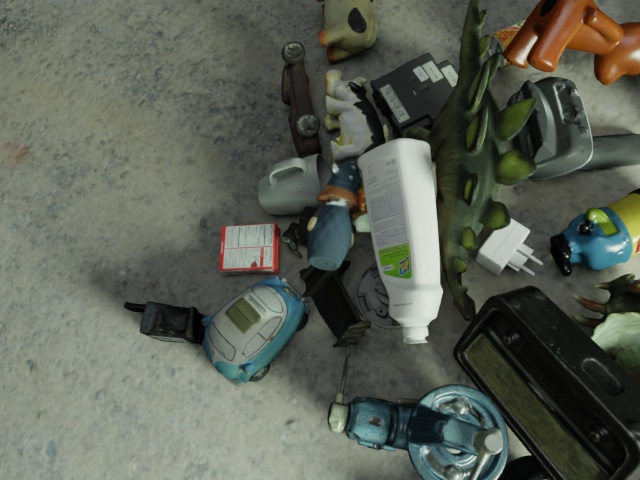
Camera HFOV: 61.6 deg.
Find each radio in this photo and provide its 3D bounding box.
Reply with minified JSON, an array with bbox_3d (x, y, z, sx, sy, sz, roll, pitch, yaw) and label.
[{"bbox_3d":[0.266,0.169,0.610,0.073,0.131,0.230,-13,47,-30],"label":"radio"}]

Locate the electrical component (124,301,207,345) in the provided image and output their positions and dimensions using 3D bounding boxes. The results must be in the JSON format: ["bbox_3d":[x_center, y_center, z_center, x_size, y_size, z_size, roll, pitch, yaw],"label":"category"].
[{"bbox_3d":[-0.228,0.119,0.777,0.119,0.074,0.048,4,70,7],"label":"electrical component"}]

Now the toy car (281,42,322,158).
[{"bbox_3d":[-0.033,-0.219,0.853,0.053,0.089,0.202,-12,71,1],"label":"toy car"}]

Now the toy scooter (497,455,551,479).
[{"bbox_3d":[0.225,0.348,0.616,0.184,0.075,0.135,-31,86,-11],"label":"toy scooter"}]

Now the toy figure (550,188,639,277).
[{"bbox_3d":[0.397,-0.015,0.711,0.180,0.082,0.089,-18,71,6],"label":"toy figure"}]

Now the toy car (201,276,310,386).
[{"bbox_3d":[-0.095,0.119,0.740,0.161,0.102,0.109,-43,71,-4],"label":"toy car"}]

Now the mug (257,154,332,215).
[{"bbox_3d":[-0.043,-0.079,0.802,0.107,0.109,0.081,-17,67,18],"label":"mug"}]

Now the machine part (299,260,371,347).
[{"bbox_3d":[0.020,0.078,0.735,0.084,0.039,0.139,-40,56,24],"label":"machine part"}]

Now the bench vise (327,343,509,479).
[{"bbox_3d":[0.123,0.213,0.606,0.224,0.240,0.129,24,72,1],"label":"bench vise"}]

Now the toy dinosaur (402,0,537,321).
[{"bbox_3d":[0.195,-0.129,0.708,0.105,0.198,0.471,3,80,-18],"label":"toy dinosaur"}]

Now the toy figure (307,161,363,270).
[{"bbox_3d":[0.020,-0.037,0.728,0.058,0.064,0.154,-5,60,37],"label":"toy figure"}]

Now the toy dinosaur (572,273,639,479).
[{"bbox_3d":[0.392,0.231,0.613,0.192,0.131,0.404,-6,77,26],"label":"toy dinosaur"}]

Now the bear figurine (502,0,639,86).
[{"bbox_3d":[0.390,-0.272,0.774,0.196,0.120,0.132,25,107,-18],"label":"bear figurine"}]

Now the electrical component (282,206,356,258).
[{"bbox_3d":[-0.003,-0.003,0.787,0.102,0.078,0.045,21,52,10],"label":"electrical component"}]

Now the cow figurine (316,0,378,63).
[{"bbox_3d":[0.060,-0.403,0.905,0.127,0.085,0.195,-7,67,14],"label":"cow figurine"}]

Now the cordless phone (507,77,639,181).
[{"bbox_3d":[0.378,-0.166,0.779,0.184,0.088,0.146,-3,69,-3],"label":"cordless phone"}]

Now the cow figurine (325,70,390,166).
[{"bbox_3d":[0.055,-0.196,0.841,0.098,0.068,0.167,-7,73,2],"label":"cow figurine"}]

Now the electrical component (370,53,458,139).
[{"bbox_3d":[0.161,-0.220,0.836,0.134,0.058,0.115,-24,71,1],"label":"electrical component"}]
